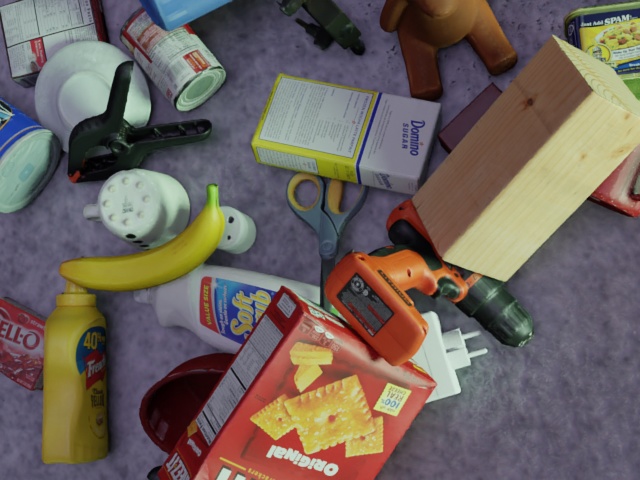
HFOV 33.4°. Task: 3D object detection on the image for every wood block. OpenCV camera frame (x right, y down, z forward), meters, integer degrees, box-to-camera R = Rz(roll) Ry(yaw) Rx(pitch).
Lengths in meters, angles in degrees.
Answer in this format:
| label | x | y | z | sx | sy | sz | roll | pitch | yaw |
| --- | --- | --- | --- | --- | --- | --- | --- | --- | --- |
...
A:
| label | x | y | z | sx | sy | sz | roll | pitch | yaw |
| --- | --- | --- | --- | --- | --- | --- | --- | --- | --- |
| wood block | 0.190 | -0.070 | 0.981 | 0.206 | 0.090 | 0.091 | -50 | 40 | 28 |

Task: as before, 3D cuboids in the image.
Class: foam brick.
| label | x | y | z | sx | sy | sz | roll | pitch | yaw |
| --- | --- | --- | --- | --- | --- | --- | --- | --- | --- |
| foam brick | 0.162 | -0.107 | 1.063 | 0.078 | 0.053 | 0.051 | -44 | 77 | 3 |

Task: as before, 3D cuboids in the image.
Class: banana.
| label | x | y | z | sx | sy | sz | roll | pitch | yaw |
| --- | --- | --- | --- | --- | --- | --- | --- | --- | --- |
| banana | -0.168 | 0.013 | 1.074 | 0.198 | 0.037 | 0.069 | -27 | 95 | 16 |

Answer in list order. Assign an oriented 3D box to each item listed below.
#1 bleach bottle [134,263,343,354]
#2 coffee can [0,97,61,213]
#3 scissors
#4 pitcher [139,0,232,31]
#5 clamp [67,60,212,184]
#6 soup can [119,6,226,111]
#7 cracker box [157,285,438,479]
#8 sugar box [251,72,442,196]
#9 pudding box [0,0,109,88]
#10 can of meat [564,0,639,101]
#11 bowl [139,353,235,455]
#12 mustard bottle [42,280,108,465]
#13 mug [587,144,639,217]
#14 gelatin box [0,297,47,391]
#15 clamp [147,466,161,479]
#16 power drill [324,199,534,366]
| label | x | y | z | sx | sy | sz | roll | pitch | yaw |
| --- | --- | --- | --- | --- | --- | --- | --- | --- | --- |
| bleach bottle | -0.074 | 0.083 | 1.088 | 0.251 | 0.068 | 0.102 | 12 | 87 | 15 |
| coffee can | -0.367 | -0.109 | 1.151 | 0.140 | 0.102 | 0.103 | 34 | 91 | 14 |
| scissors | -0.007 | 0.001 | 1.072 | 0.096 | 0.016 | 0.201 | 8 | 64 | 24 |
| pitcher | -0.084 | -0.318 | 1.080 | 0.242 | 0.149 | 0.145 | -31 | 85 | -7 |
| clamp | -0.212 | -0.117 | 1.115 | 0.172 | 0.120 | 0.039 | -25 | 35 | 23 |
| soup can | -0.156 | -0.196 | 1.133 | 0.068 | 0.068 | 0.102 | -40 | 78 | 5 |
| cracker box | -0.020 | 0.174 | 0.976 | 0.164 | 0.072 | 0.214 | 31 | 94 | -27 |
| sugar box | 0.028 | -0.108 | 1.085 | 0.176 | 0.048 | 0.093 | 14 | 67 | 11 |
| pudding box | -0.293 | -0.228 | 1.182 | 0.113 | 0.039 | 0.090 | -13 | 81 | 8 |
| can of meat | 0.291 | -0.179 | 1.030 | 0.102 | 0.057 | 0.084 | -5 | 66 | 11 |
| bowl | -0.095 | 0.162 | 1.060 | 0.162 | 0.162 | 0.055 | -5 | 41 | 11 |
| mustard bottle | -0.252 | 0.132 | 1.102 | 0.058 | 0.096 | 0.191 | -3 | 83 | 12 |
| mug | 0.287 | -0.070 | 1.005 | 0.117 | 0.093 | 0.081 | 31 | 97 | 56 |
| gelatin box | -0.326 | 0.111 | 1.154 | 0.089 | 0.030 | 0.073 | 26 | 89 | 13 |
| clamp | -0.067 | 0.277 | 1.072 | 0.210 | 0.036 | 0.164 | -23 | 89 | 8 |
| power drill | 0.103 | 0.051 | 0.996 | 0.184 | 0.187 | 0.057 | 45 | 122 | 14 |
